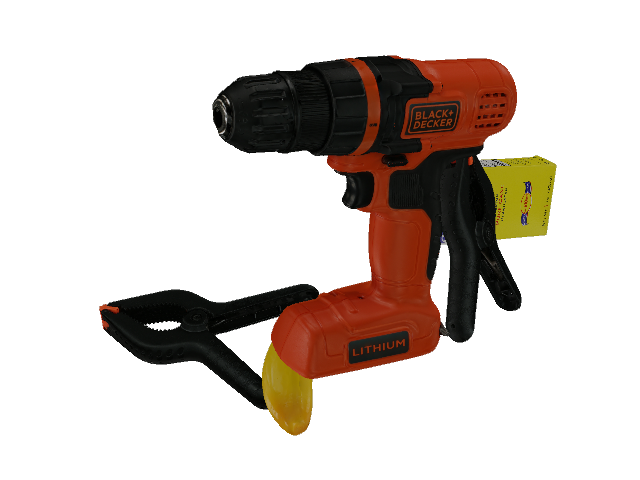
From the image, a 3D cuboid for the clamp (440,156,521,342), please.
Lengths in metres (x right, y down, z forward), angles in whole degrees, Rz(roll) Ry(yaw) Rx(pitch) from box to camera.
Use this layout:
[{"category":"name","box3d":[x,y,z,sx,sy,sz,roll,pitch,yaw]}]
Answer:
[{"category":"clamp","box3d":[0.130,0.004,0.943,0.039,0.171,0.120,-11,14,31]}]

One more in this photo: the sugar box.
[{"category":"sugar box","box3d":[0.190,-0.047,1.254,0.176,0.093,0.048,-7,21,-26]}]

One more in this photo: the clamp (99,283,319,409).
[{"category":"clamp","box3d":[-0.114,0.093,1.021,0.210,0.036,0.164,3,36,7]}]

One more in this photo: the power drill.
[{"category":"power drill","box3d":[0.019,-0.014,0.611,0.184,0.188,0.057,-7,32,-27]}]

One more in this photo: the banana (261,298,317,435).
[{"category":"banana","box3d":[-0.003,0.081,0.796,0.070,0.037,0.197,8,25,24]}]
